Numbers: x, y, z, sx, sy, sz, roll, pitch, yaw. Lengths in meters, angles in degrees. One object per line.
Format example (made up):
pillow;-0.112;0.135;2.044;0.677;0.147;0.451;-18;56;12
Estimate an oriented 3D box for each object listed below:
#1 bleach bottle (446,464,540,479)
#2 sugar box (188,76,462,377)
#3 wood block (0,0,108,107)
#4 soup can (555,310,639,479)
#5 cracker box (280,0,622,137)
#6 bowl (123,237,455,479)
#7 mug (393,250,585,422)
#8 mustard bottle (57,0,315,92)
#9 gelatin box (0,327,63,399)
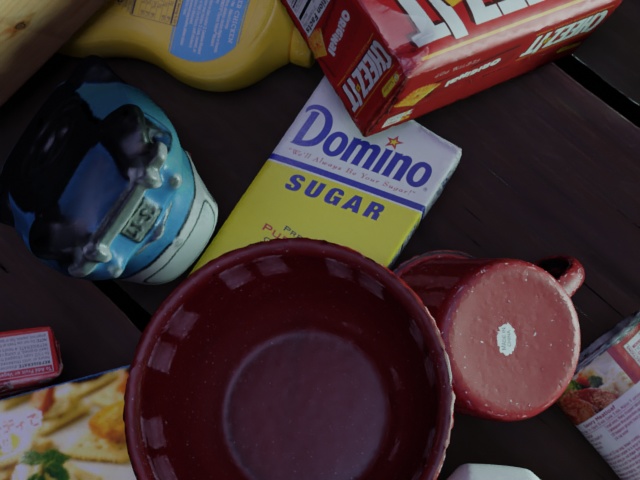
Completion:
bleach bottle;0.143;0.189;0.532;0.251;0.068;0.102;26;74;-2
sugar box;-0.004;0.001;0.606;0.093;0.048;0.176;32;83;7
wood block;-0.217;-0.114;0.580;0.206;0.090;0.090;-39;79;16
soup can;0.178;0.097;0.568;0.068;0.068;0.102;-39;80;-5
cracker box;0.047;-0.186;0.602;0.164;0.072;0.214;-24;77;-26
bowl;-0.013;0.083;0.531;0.162;0.055;0.162;-3;73;11
mug;0.092;0.045;0.563;0.117;0.082;0.093;-32;98;-16
mustard bottle;-0.073;-0.140;0.630;0.191;0.058;0.096;15;82;6
gelatin box;-0.189;0.073;0.570;0.089;0.073;0.030;-6;76;-27
